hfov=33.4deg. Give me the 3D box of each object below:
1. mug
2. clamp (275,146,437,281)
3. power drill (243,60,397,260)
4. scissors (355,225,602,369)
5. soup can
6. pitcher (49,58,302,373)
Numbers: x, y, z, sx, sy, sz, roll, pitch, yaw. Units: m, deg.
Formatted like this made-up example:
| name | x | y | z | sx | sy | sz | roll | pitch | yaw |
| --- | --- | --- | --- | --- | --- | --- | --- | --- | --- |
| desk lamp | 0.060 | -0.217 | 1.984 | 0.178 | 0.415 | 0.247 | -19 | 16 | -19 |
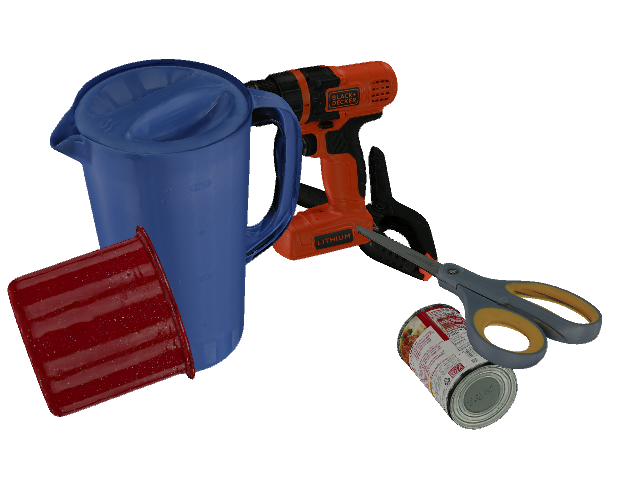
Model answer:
| name | x | y | z | sx | sy | sz | roll | pitch | yaw |
| --- | --- | --- | --- | --- | --- | --- | --- | --- | --- |
| mug | -0.127 | 0.049 | 0.613 | 0.081 | 0.093 | 0.117 | -20 | 2 | -14 |
| clamp | 0.055 | -0.028 | 1.262 | 0.164 | 0.036 | 0.210 | -16 | 51 | -29 |
| power drill | -0.011 | -0.077 | 1.041 | 0.184 | 0.188 | 0.057 | -12 | 30 | -22 |
| scissors | 0.087 | 0.036 | 0.723 | 0.202 | 0.016 | 0.096 | 17 | 35 | 28 |
| soup can | 0.119 | 0.109 | 0.933 | 0.068 | 0.068 | 0.102 | 0 | 26 | -23 |
| pitcher | -0.107 | -0.013 | 0.855 | 0.149 | 0.243 | 0.144 | 18 | 42 | 19 |
